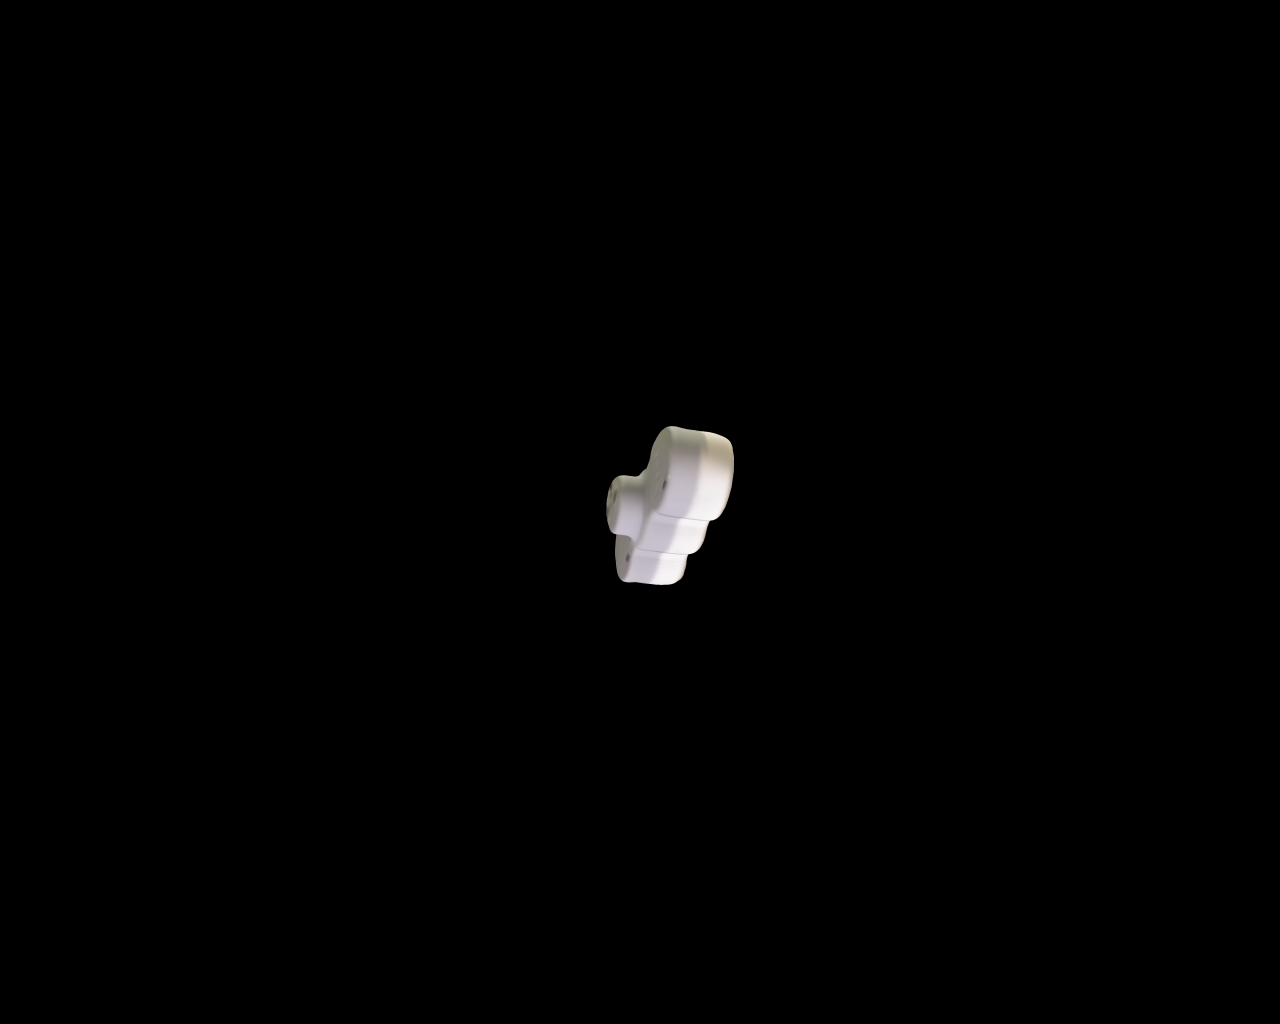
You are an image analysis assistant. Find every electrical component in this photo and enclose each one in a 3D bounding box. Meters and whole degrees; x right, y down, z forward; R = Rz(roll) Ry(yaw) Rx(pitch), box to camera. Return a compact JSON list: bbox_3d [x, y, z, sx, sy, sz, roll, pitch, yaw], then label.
[{"bbox_3d":[0.001,-0.003,0.650,0.074,0.052,0.138,8,-31,-13],"label":"electrical component"}]
